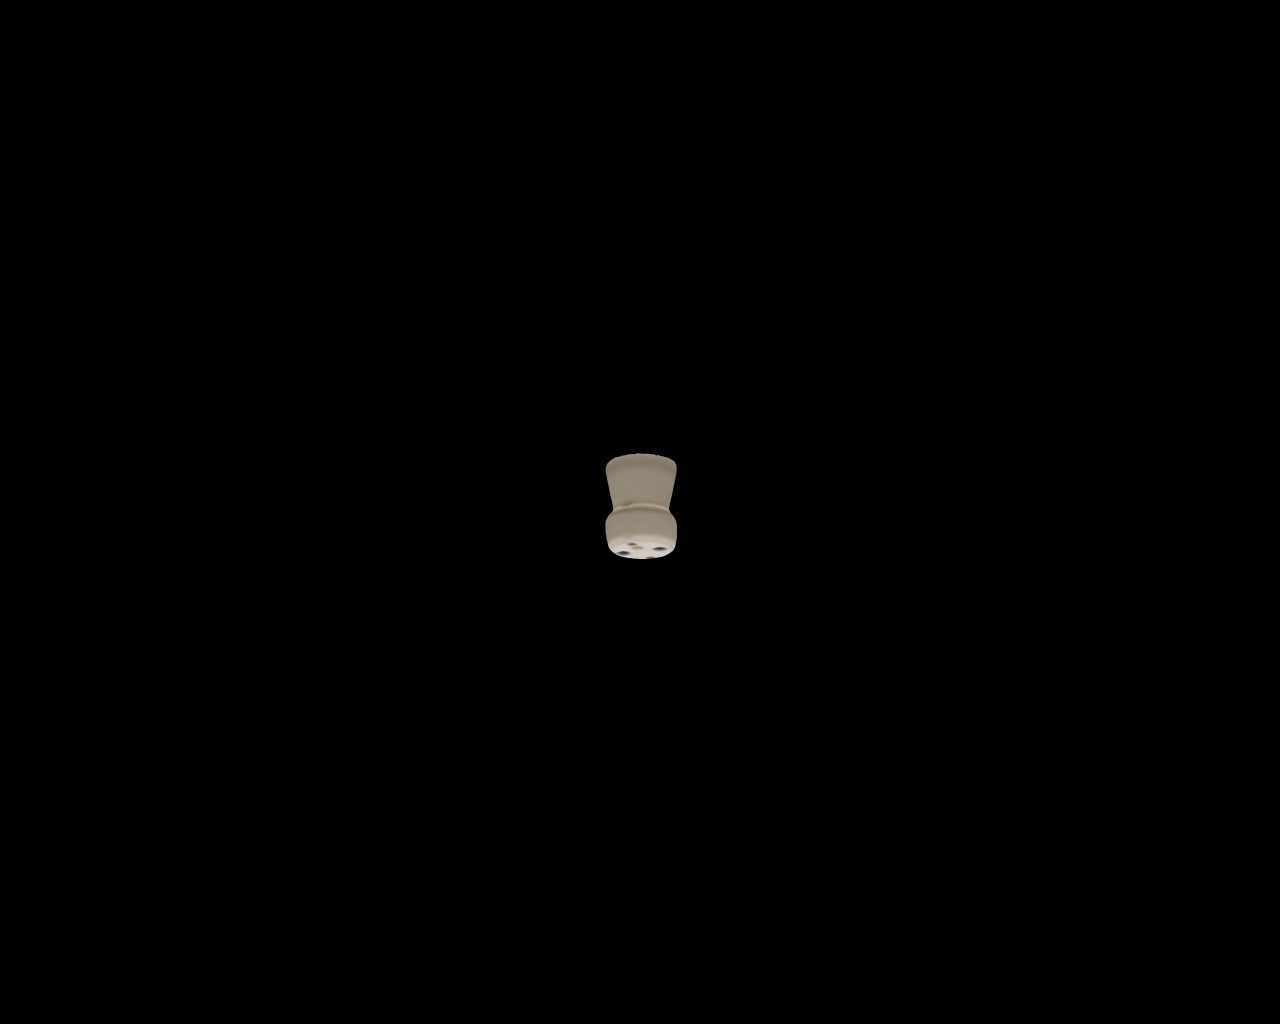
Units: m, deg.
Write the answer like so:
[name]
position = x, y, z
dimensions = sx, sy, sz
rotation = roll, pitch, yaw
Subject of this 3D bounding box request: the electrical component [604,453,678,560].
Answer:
[electrical component]
position = 0.001, -0.003, 0.650
dimensions = 0.045, 0.055, 0.044
rotation = 0, -18, 0
